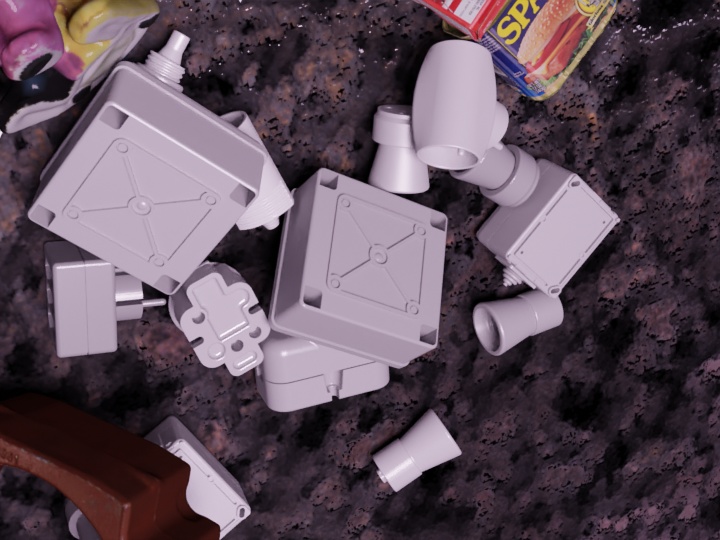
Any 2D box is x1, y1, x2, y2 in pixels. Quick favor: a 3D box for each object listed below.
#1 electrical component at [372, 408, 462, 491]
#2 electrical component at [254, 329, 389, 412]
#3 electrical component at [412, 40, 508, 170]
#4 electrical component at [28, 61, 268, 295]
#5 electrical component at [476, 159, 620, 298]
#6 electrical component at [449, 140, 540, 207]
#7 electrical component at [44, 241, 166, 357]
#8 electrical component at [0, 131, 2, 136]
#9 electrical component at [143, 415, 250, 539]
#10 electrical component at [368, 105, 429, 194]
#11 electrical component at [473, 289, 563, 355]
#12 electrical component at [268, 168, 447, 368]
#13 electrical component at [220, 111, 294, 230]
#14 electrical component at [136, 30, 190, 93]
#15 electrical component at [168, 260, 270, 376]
[{"bbox_3d":[0.043,0.148,0.867,0.065,0.044,0.044,-34,119,-2],"label":"electrical component"},{"bbox_3d":[-0.029,0.059,0.793,0.095,0.054,0.059,-12,114,-19],"label":"electrical component"},{"bbox_3d":[0.076,-0.107,0.742,0.079,0.043,0.077,22,69,-44],"label":"electrical component"},{"bbox_3d":[-0.132,-0.055,0.672,0.109,0.056,0.108,31,123,-22],"label":"electrical component"},{"bbox_3d":[0.137,-0.029,0.826,0.062,0.061,0.096,38,92,-30],"label":"electrical component"},{"bbox_3d":[0.100,-0.077,0.801,0.055,0.045,0.045,28,97,-30],"label":"electrical component"},{"bbox_3d":[-0.168,0.016,0.720,0.077,0.047,0.065,-5,112,-22],"label":"electrical component"},{"bbox_3d":[-0.281,-0.079,0.624,0.121,0.063,0.078,24,99,-29],"label":"electrical component"},{"bbox_3d":[-0.136,0.154,0.783,0.062,0.061,0.096,-41,112,-4],"label":"electrical component"},{"bbox_3d":[0.030,-0.087,0.767,0.045,0.045,0.055,-3,111,-22],"label":"electrical component"},{"bbox_3d":[0.129,0.037,0.861,0.065,0.044,0.044,-19,116,-21],"label":"electrical component"},{"bbox_3d":[0.000,0.000,0.748,0.109,0.056,0.108,19,62,-23],"label":"electrical component"},{"bbox_3d":[-0.077,-0.062,0.731,0.043,0.043,0.081,-33,119,-8],"label":"electrical component"},{"bbox_3d":[-0.129,-0.124,0.690,0.035,0.035,0.061,27,95,-29],"label":"electrical component"},{"bbox_3d":[-0.101,0.028,0.747,0.058,0.057,0.078,-30,119,-10],"label":"electrical component"}]
